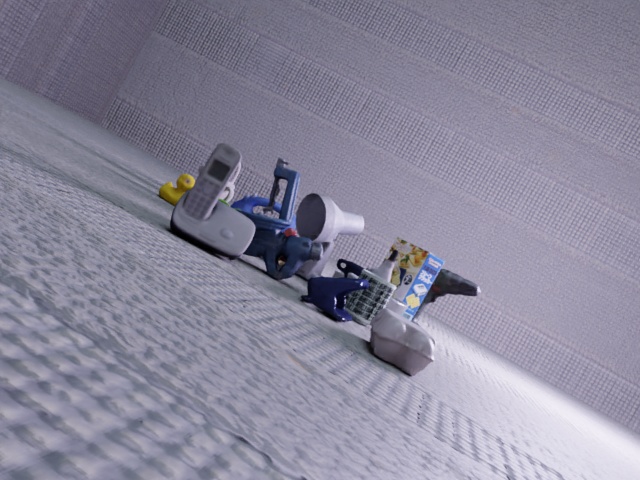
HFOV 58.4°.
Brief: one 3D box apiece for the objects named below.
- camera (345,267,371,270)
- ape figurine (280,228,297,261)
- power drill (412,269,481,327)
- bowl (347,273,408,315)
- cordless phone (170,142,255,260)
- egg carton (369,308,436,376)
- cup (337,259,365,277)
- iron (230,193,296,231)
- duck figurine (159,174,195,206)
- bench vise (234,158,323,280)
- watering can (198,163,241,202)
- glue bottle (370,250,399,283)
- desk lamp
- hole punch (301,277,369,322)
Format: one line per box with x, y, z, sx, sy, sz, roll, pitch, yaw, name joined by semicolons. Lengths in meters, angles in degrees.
0.131;0.129;1.740;0.136;0.101;0.143;30;1;11;camera
-0.096;0.009;1.606;0.076;0.092;0.078;29;1;-6;ape figurine
0.313;0.171;1.642;0.229;0.208;0.076;30;1;22;power drill
0.124;0.149;1.384;0.167;0.075;0.167;29;1;0;bowl
-0.169;-0.070;1.033;0.148;0.185;0.094;29;1;-14;cordless phone
0.133;0.168;0.960;0.107;0.069;0.150;29;1;-1;egg carton
0.083;0.111;1.518;0.117;0.095;0.092;29;1;4;cup
-0.184;-0.074;1.813;0.258;0.141;0.118;29;1;0;iron
-0.359;-0.131;1.474;0.104;0.086;0.078;30;1;30;duck figurine
-0.078;-0.042;1.170;0.208;0.220;0.121;29;1;-14;bench vise
-0.304;-0.168;1.667;0.172;0.194;0.101;30;1;19;watering can
0.128;0.098;1.277;0.078;0.173;0.037;29;1;-9;glue bottle
0.013;0.005;1.457;0.204;0.213;0.117;28;2;-43;desk lamp
0.030;0.095;1.076;0.101;0.091;0.109;30;1;15;hole punch
